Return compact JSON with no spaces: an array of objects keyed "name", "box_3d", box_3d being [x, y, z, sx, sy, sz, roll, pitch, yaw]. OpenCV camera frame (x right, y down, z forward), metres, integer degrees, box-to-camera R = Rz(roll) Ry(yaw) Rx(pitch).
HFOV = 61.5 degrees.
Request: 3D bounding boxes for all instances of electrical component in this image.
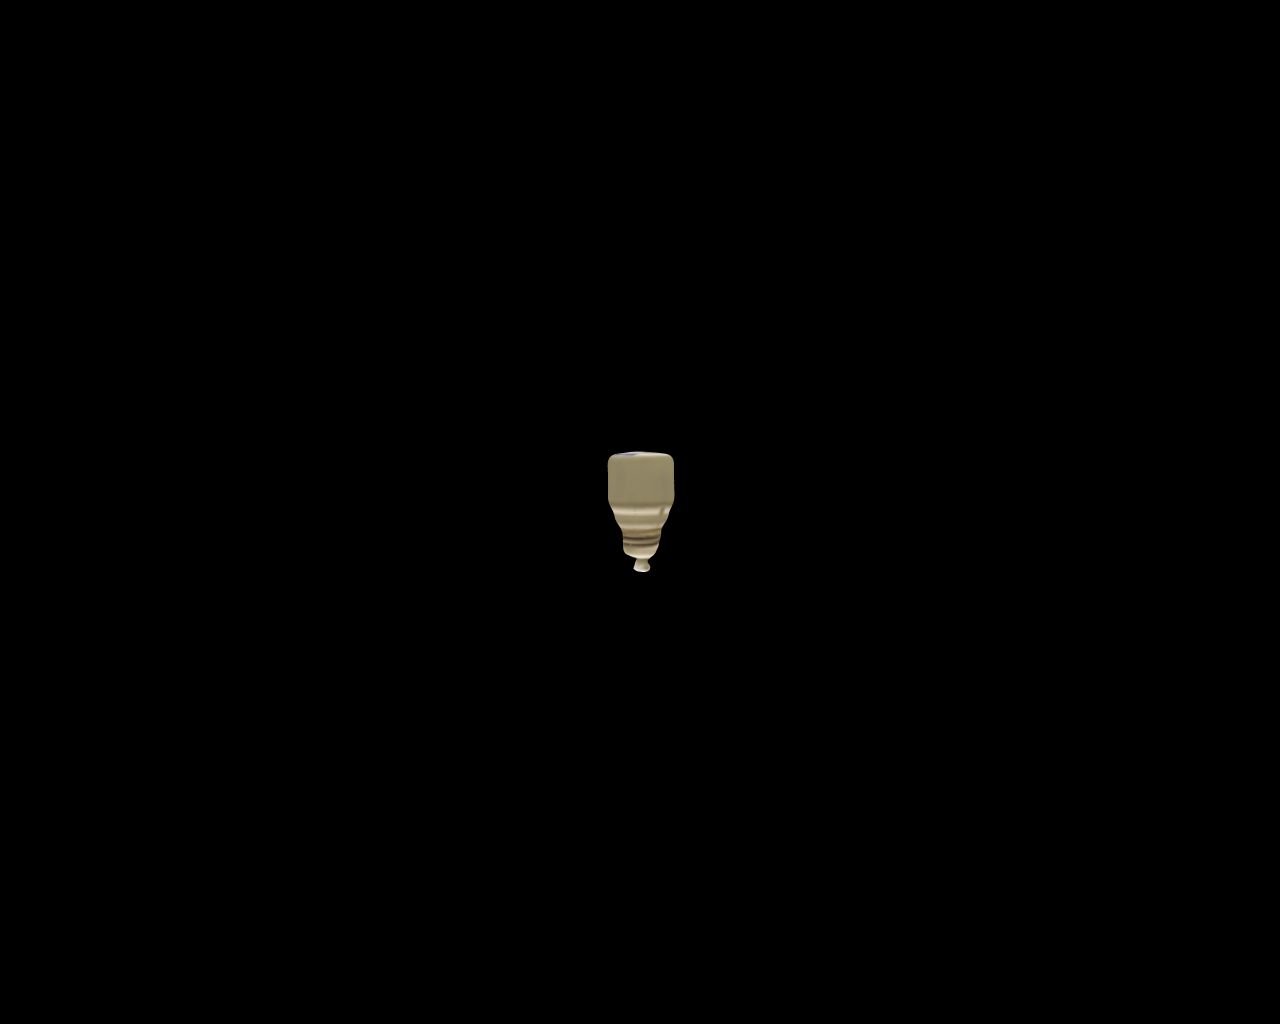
[{"name":"electrical component","box_3d":[0.001,-0.003,0.650,0.040,0.078,0.040,0,4,0]}]
